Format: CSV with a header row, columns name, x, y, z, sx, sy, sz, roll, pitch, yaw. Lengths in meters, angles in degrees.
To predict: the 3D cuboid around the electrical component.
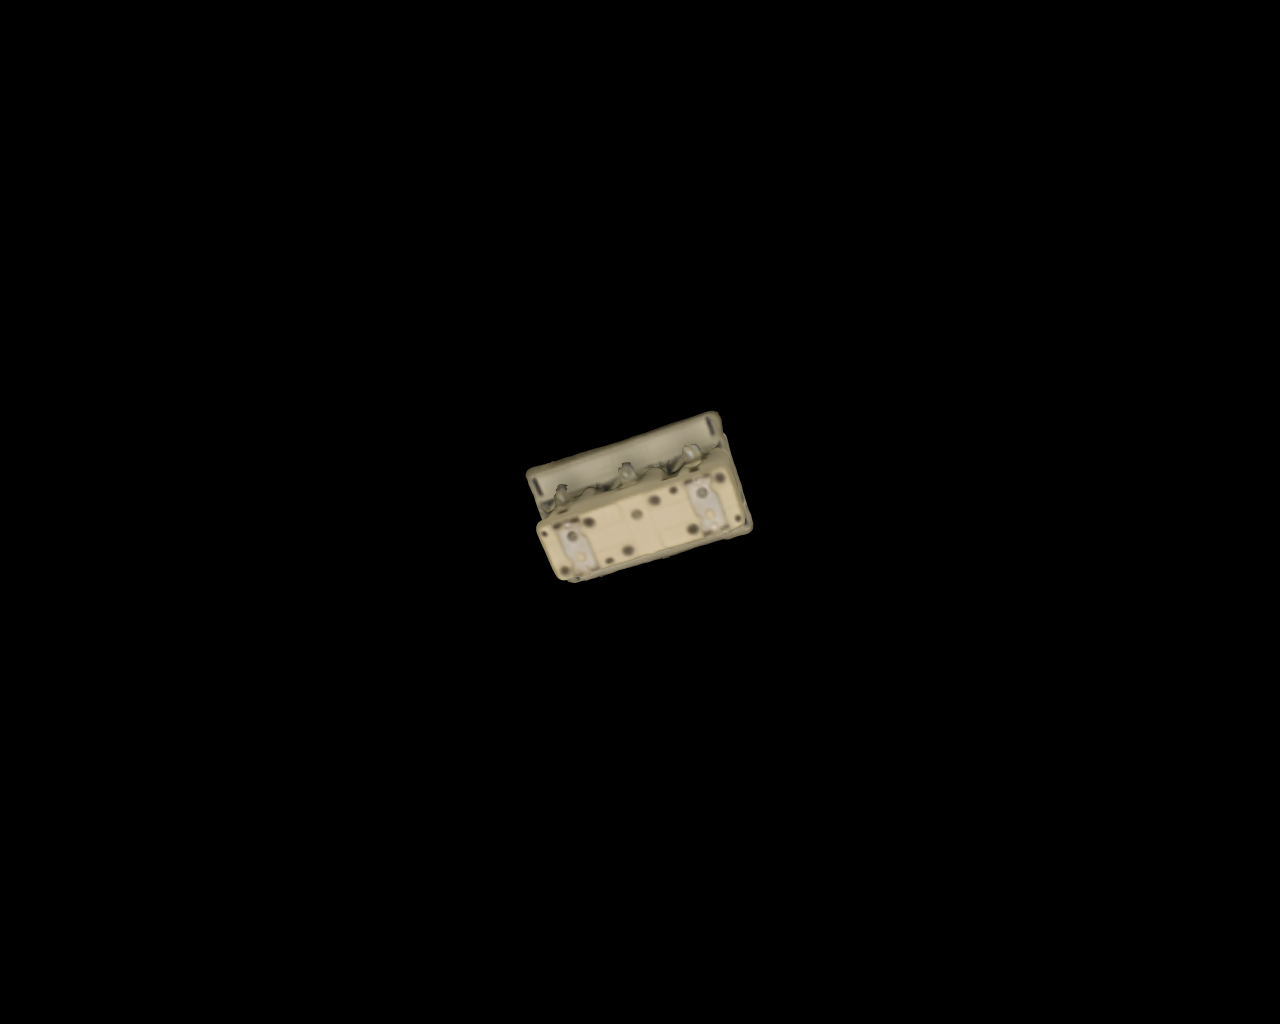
name,x,y,z,sx,sy,sz,roll,pitch,yaw
electrical component,0.001,-0.003,0.650,0.121,0.078,0.063,-17,22,7
